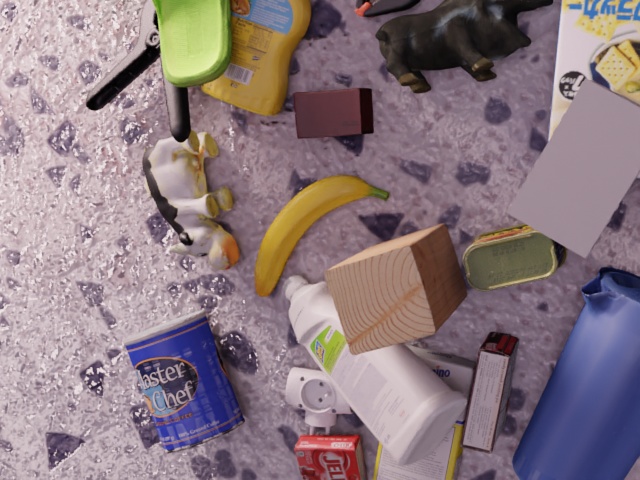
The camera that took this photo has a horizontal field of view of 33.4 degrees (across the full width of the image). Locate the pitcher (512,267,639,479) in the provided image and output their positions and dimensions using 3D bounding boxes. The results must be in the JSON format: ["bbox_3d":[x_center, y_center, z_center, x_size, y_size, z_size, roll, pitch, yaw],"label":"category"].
[{"bbox_3d":[0.308,0.163,1.108,0.149,0.144,0.243,31,108,24],"label":"pitcher"}]

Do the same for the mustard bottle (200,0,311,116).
[{"bbox_3d":[-0.063,-0.243,1.197,0.096,0.058,0.192,23,103,18],"label":"mustard bottle"}]

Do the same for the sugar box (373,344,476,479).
[{"bbox_3d":[0.118,0.214,1.206,0.093,0.048,0.176,13,98,18],"label":"sugar box"}]

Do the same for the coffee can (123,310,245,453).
[{"bbox_3d":[-0.160,0.165,1.254,0.103,0.102,0.140,-20,91,18],"label":"coffee can"}]

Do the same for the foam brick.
[{"bbox_3d":[0.016,-0.141,1.190,0.078,0.051,0.053,-1,97,17],"label":"foam brick"}]

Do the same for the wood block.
[{"bbox_3d":[0.086,0.047,1.111,0.091,0.206,0.090,-17,92,17],"label":"wood block"}]

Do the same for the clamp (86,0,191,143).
[{"bbox_3d":[-0.189,-0.224,1.235,0.165,0.036,0.210,14,86,33],"label":"clamp"}]

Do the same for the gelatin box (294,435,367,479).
[{"bbox_3d":[0.015,0.269,1.238,0.073,0.030,0.089,-2,118,17],"label":"gelatin box"}]

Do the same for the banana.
[{"bbox_3d":[-0.016,-0.015,1.222,0.198,0.037,0.069,-39,84,18],"label":"banana"}]

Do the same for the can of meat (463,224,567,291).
[{"bbox_3d":[0.207,0.018,1.135,0.102,0.083,0.057,-14,93,19],"label":"can of meat"}]

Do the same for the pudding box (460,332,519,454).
[{"bbox_3d":[0.184,0.163,1.156,0.039,0.090,0.113,10,100,16],"label":"pudding box"}]

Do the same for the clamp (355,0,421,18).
[{"bbox_3d":[0.108,-0.302,1.149,0.120,0.039,0.172,39,111,16],"label":"clamp"}]

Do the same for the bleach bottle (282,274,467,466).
[{"bbox_3d":[0.045,0.124,1.177,0.251,0.067,0.103,47,126,29],"label":"bleach bottle"}]
